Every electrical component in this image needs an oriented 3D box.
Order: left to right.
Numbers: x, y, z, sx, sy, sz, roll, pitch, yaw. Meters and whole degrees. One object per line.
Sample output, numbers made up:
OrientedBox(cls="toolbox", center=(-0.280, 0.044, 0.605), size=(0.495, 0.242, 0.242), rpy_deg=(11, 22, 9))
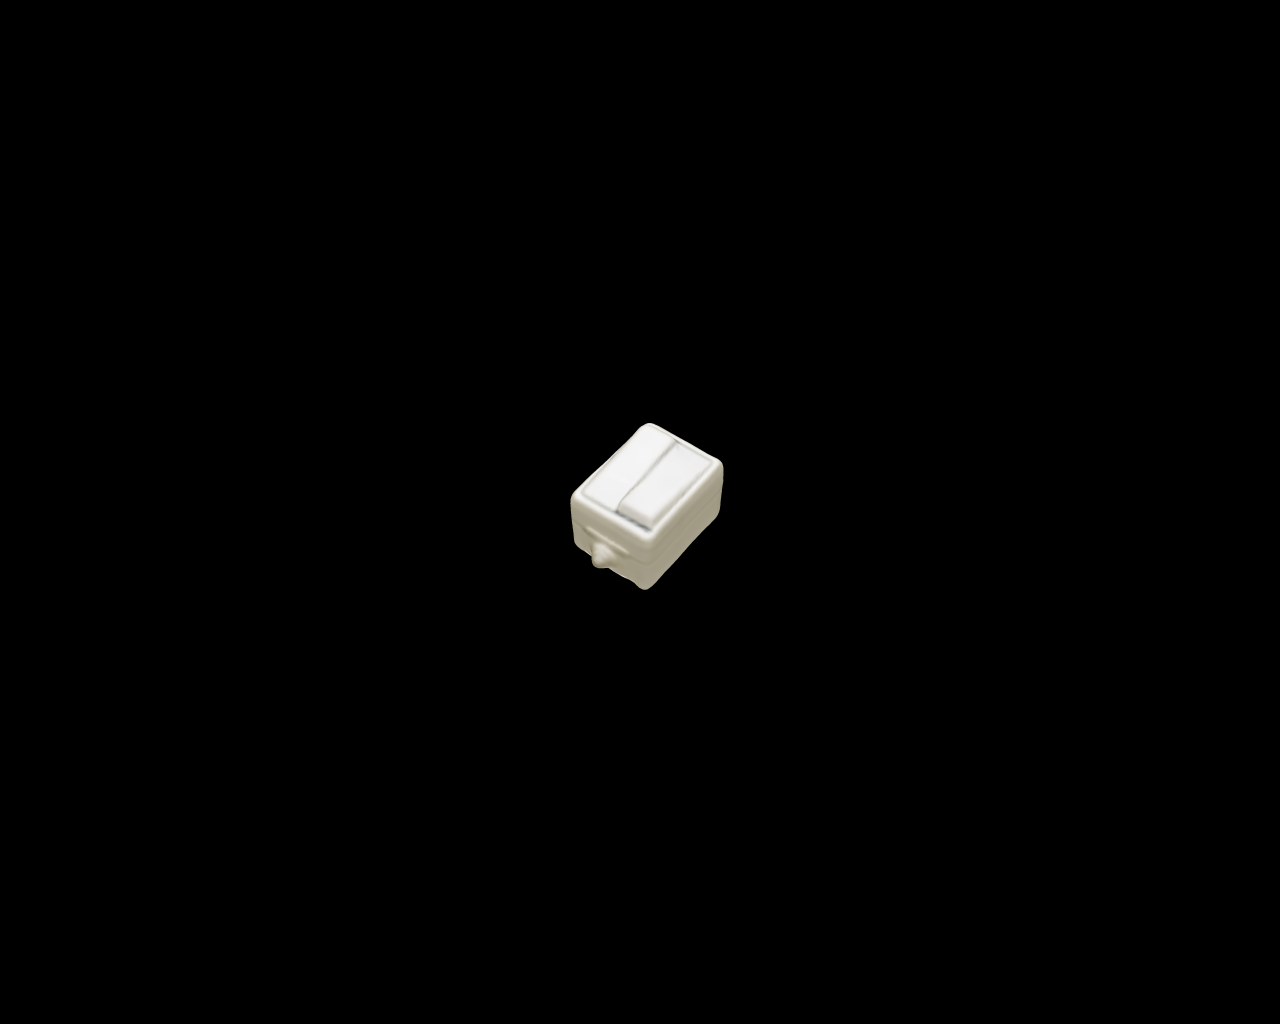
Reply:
OrientedBox(cls="electrical component", center=(0.001, -0.003, 0.650), size=(0.062, 0.096, 0.061), rpy_deg=(32, -32, 22))
